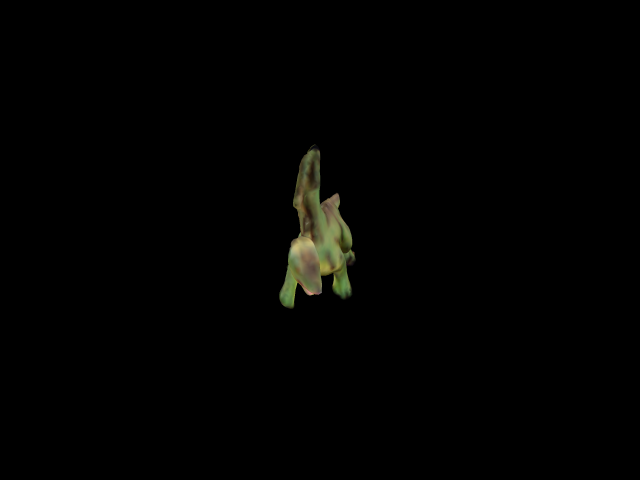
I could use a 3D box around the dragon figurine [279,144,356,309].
[{"bbox_3d":[0.003,-0.043,0.850,0.122,0.237,0.420,3,39,4],"label":"dragon figurine"}]
